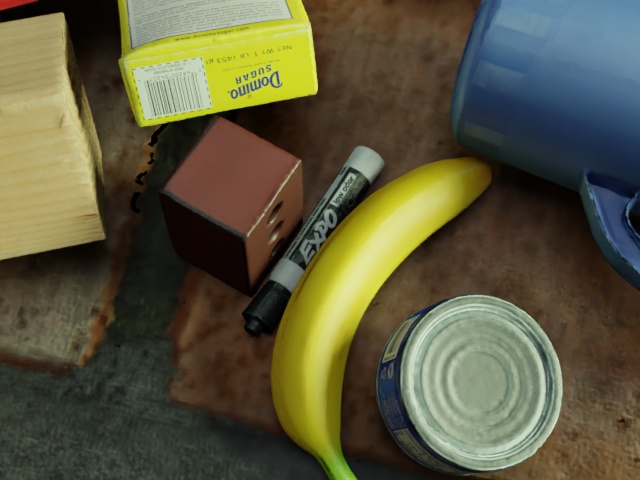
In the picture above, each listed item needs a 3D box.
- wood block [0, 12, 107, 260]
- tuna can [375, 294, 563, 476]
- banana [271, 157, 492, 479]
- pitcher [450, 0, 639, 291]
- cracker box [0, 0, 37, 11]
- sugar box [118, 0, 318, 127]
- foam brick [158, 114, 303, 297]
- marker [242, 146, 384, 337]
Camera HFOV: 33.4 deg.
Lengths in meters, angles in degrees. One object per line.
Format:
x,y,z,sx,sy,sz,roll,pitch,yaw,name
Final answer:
-0.219,-0.039,0.534,0.206,0.091,0.090,-11,38,-5,wood block
0.072,0.070,0.514,0.086,0.034,0.086,3,76,-14,tuna can
0.024,0.027,0.549,0.069,0.037,0.197,32,70,-16,banana
0.190,-0.053,0.534,0.243,0.145,0.149,20,26,13,pitcher
-0.157,-0.200,0.592,0.213,0.072,0.164,-16,40,-1,cracker box
-0.062,-0.130,0.577,0.093,0.048,0.176,-10,36,-4,sugar box
-0.043,-0.015,0.543,0.051,0.078,0.053,29,70,11,foam brick
-0.004,0.001,0.567,0.020,0.020,0.121,29,69,13,marker
